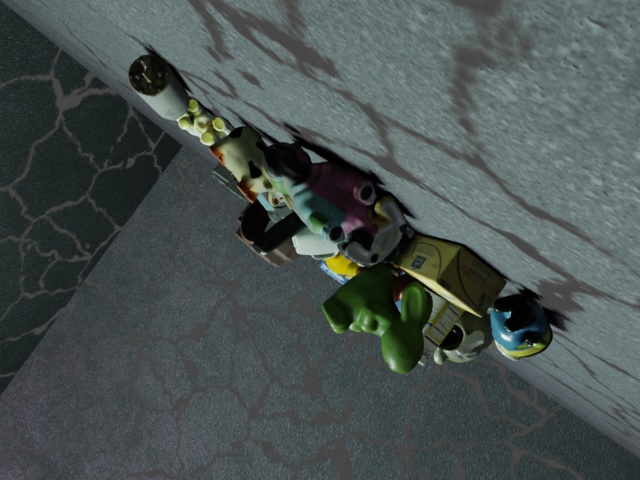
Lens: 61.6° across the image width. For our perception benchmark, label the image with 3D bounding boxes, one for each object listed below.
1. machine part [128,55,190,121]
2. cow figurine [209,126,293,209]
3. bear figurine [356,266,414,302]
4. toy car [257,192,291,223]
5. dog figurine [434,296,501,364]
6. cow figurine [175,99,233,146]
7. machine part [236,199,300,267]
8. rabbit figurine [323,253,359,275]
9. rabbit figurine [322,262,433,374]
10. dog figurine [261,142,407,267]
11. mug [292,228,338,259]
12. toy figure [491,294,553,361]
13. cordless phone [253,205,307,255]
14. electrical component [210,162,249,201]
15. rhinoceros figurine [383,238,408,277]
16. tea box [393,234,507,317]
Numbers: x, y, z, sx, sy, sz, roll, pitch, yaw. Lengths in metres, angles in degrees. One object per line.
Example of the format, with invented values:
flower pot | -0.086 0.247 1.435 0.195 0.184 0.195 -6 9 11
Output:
machine part | -0.303 -0.286 1.027 0.079 0.079 0.243 35 176 -1
cow figurine | -0.100 -0.132 0.988 0.195 0.127 0.085 49 -178 18
bear figurine | 0.168 0.117 1.077 0.196 0.131 0.120 -3 -151 -4
toy car | -0.091 -0.117 1.184 0.161 0.109 0.103 44 -167 -12
dog figurine | 0.295 0.187 1.019 0.190 0.172 0.121 48 180 -45
cow figurine | -0.266 -0.261 1.187 0.167 0.068 0.098 35 -176 16
machine part | -0.099 -0.052 1.311 0.087 0.201 0.201 43 174 -40
rabbit figurine | 0.103 0.025 1.177 0.173 0.121 0.162 9 180 24
rabbit figurine | 0.117 0.133 0.895 0.170 0.159 0.121 52 -173 24
dog figurine | 0.005 -0.067 0.810 0.219 0.108 0.191 39 -177 43
mug | -0.002 -0.003 1.094 0.109 0.107 0.081 92 164 -50
toy figure | 0.303 0.132 0.803 0.089 0.082 0.180 -2 154 19
cordless phone | -0.032 -0.025 0.996 0.147 0.184 0.088 33 156 50
electrical component | -0.181 -0.163 1.310 0.134 0.115 0.058 35 -178 5
rhinoceros figurine | 0.111 0.018 1.017 0.112 0.073 0.190 20 -174 20
tea box | 0.195 0.050 0.832 0.098 0.068 0.170 37 179 -16
